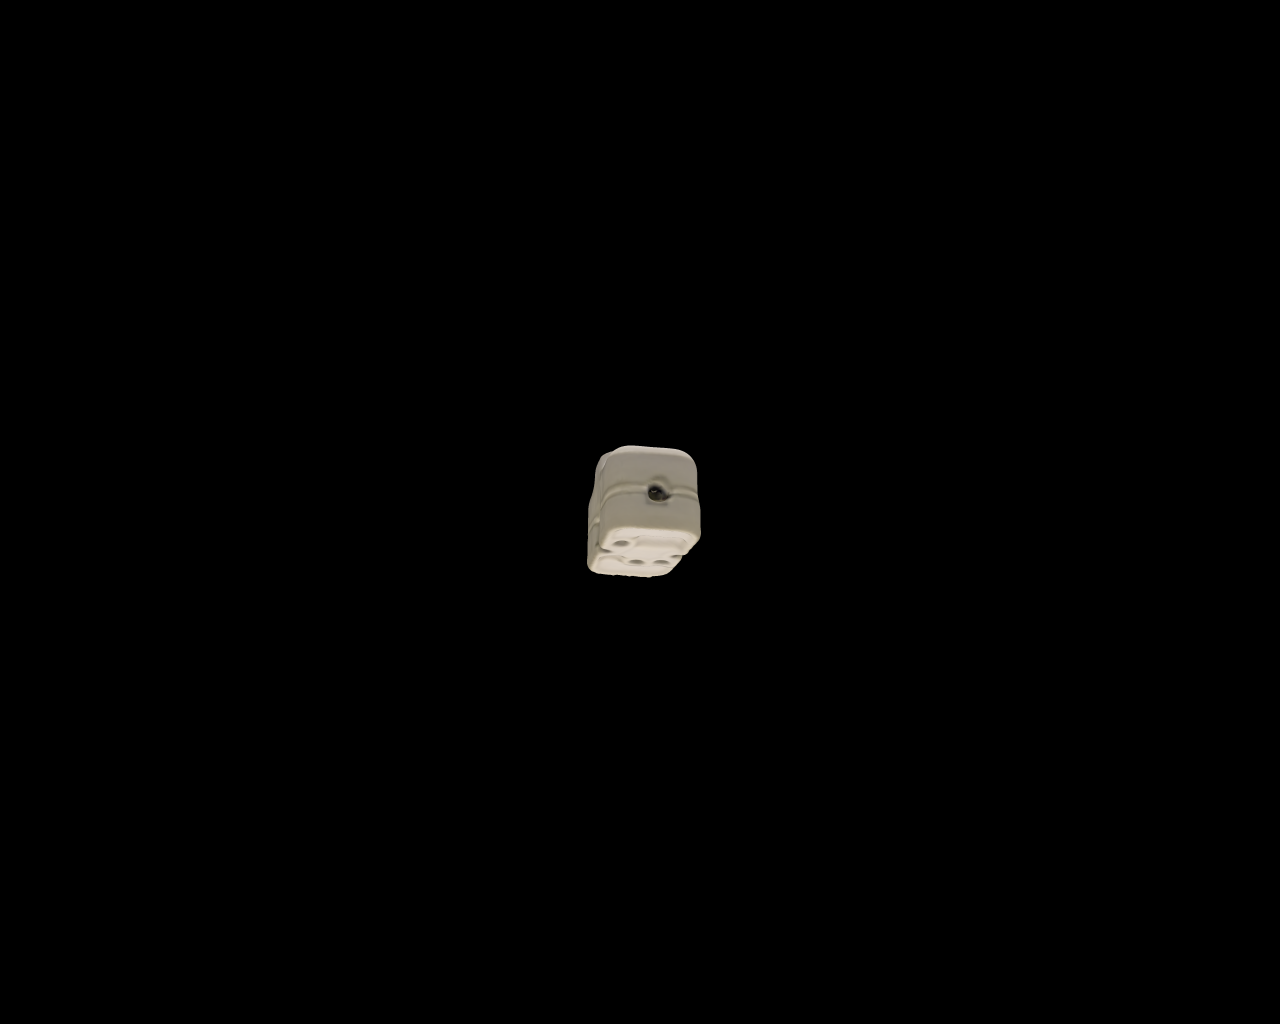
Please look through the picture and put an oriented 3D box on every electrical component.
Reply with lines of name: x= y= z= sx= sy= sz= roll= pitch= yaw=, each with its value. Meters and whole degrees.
electrical component: x=0.001 y=-0.003 z=0.650 sx=0.054 sy=0.059 sz=0.095 roll=4 pitch=-20 yaw=-11
